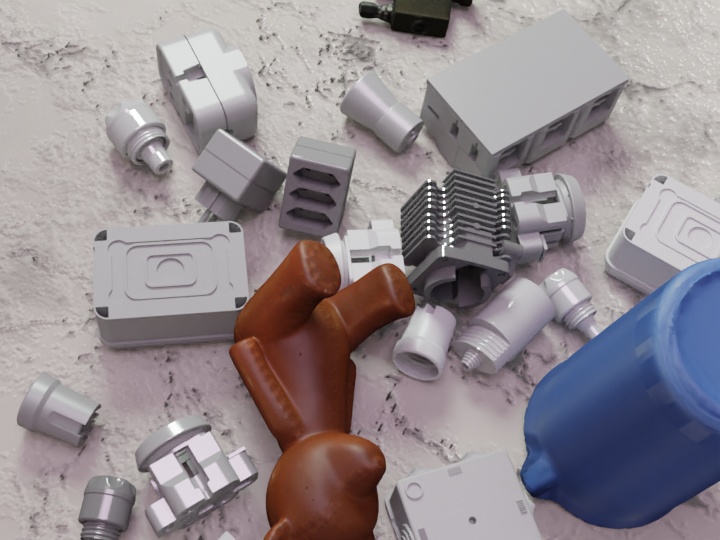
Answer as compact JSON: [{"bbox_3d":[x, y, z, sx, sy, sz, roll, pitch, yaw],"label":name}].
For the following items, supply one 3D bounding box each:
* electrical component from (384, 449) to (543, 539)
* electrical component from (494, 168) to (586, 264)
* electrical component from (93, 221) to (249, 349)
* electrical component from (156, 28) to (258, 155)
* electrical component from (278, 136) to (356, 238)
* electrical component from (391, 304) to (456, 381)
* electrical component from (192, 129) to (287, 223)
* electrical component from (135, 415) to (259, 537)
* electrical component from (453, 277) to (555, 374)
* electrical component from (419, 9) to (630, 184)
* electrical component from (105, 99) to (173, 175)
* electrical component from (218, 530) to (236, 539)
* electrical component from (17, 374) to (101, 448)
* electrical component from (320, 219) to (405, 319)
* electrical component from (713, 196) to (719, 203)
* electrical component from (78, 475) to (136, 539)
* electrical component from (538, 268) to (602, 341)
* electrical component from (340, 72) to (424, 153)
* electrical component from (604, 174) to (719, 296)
[{"bbox_3d":[0.074,0.179,0.741,0.100,0.048,0.099,-14,64,-13],"label":"electrical component"},{"bbox_3d":[0.146,-0.046,0.866,0.057,0.058,0.078,-8,63,-7],"label":"electrical component"},{"bbox_3d":[-0.140,0.012,0.802,0.113,0.057,0.078,-4,62,-8],"label":"electrical component"},{"bbox_3d":[-0.124,-0.151,0.894,0.059,0.053,0.095,-22,66,-17],"label":"electrical component"},{"bbox_3d":[-0.031,-0.074,0.861,0.047,0.065,0.076,13,32,1],"label":"electrical component"},{"bbox_3d":[0.050,0.054,0.812,0.040,0.040,0.046,21,57,5],"label":"electrical component"},{"bbox_3d":[-0.104,-0.062,0.847,0.047,0.066,0.076,36,93,13],"label":"electrical component"},{"bbox_3d":[-0.118,0.137,0.738,0.078,0.058,0.057,-28,71,-19],"label":"electrical component"},{"bbox_3d":[0.106,0.047,0.818,0.043,0.043,0.081,41,66,15],"label":"electrical component"},{"bbox_3d":[0.137,-0.143,0.914,0.150,0.061,0.089,-30,69,-20],"label":"electrical component"},{"bbox_3d":[-0.175,-0.105,0.870,0.043,0.043,0.062,-32,71,-21],"label":"electrical component"},{"bbox_3d":[-0.064,0.228,0.680,0.113,0.078,0.057,41,74,15],"label":"electrical component"},{"bbox_3d":[-0.212,0.100,0.758,0.046,0.040,0.040,25,62,1],"label":"electrical component"},{"bbox_3d":[0.000,0.000,0.825,0.057,0.058,0.078,-2,62,-10],"label":"electrical component"},{"bbox_3d":[0.315,-0.051,0.893,0.045,0.045,0.055,30,63,10],"label":"electrical component"},{"bbox_3d":[-0.174,0.172,0.726,0.035,0.035,0.061,10,64,-1],"label":"electrical component"},{"bbox_3d":[0.168,0.030,0.839,0.035,0.035,0.061,-30,71,-20],"label":"electrical component"},{"bbox_3d":[0.021,-0.130,0.907,0.065,0.044,0.044,42,65,10],"label":"electrical component"},{"bbox_3d":[0.262,-0.013,0.860,0.113,0.057,0.078,31,63,10],"label":"electrical component"}]
